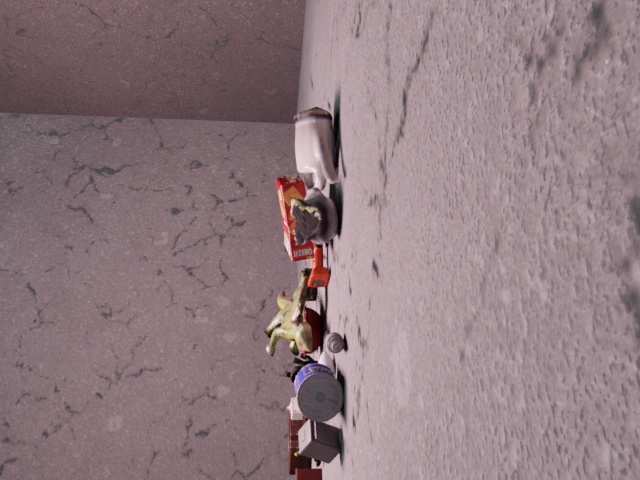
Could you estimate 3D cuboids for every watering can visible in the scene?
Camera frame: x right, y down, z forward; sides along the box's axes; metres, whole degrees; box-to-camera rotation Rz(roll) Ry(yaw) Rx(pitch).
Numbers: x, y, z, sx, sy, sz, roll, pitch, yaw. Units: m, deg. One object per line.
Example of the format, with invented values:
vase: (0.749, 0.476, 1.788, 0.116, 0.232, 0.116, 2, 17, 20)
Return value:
watering can: (-0.003, -0.234, 1.331, 0.348, 0.104, 0.224, -165, 72, -77)

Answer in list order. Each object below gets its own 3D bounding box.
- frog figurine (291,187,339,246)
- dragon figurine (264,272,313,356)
frog figurine: (0.004, -0.065, 1.290, 0.161, 0.121, 0.137, -28, -86, -58)
dragon figurine: (-0.074, 0.207, 1.581, 0.238, 0.122, 0.419, -61, 22, 26)
